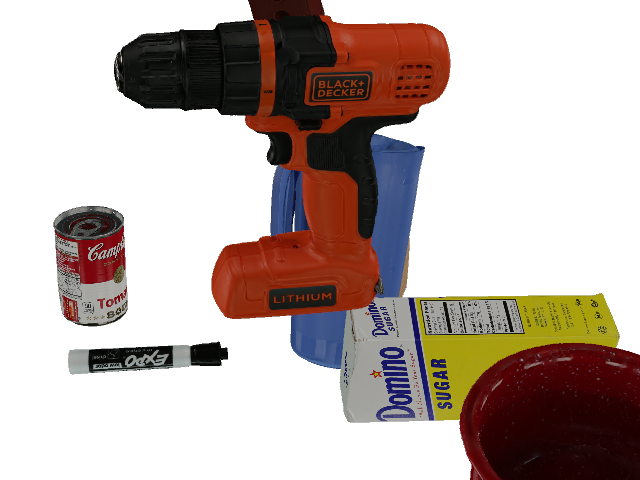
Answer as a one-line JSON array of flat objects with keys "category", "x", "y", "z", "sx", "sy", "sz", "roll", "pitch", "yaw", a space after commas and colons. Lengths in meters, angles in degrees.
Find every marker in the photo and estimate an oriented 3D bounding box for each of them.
[{"category": "marker", "x": -0.132, "y": 0.090, "z": 0.821, "sx": 0.121, "sy": 0.020, "sz": 0.020, "roll": -3, "pitch": 0, "yaw": -3}]

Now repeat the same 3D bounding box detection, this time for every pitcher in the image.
[{"category": "pitcher", "x": 0.023, "y": 0.008, "z": 1.123, "sx": 0.149, "sy": 0.243, "sz": 0.145, "roll": 6, "pitch": 13, "yaw": 2}]

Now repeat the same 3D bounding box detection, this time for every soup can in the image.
[{"category": "soup can", "x": -0.228, "y": 0.026, "z": 1.062, "sx": 0.068, "sy": 0.102, "sz": 0.068, "roll": 2, "pitch": 27, "yaw": -1}]

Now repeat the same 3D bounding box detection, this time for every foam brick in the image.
[{"category": "foam brick", "x": -0.031, "y": -0.211, "z": 0.931, "sx": 0.053, "sy": 0.051, "sz": 0.078, "roll": -3, "pitch": -41, "yaw": 13}]

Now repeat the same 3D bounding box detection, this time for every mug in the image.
[{"category": "mug", "x": 0.108, "y": 0.099, "z": 0.390, "sx": 0.117, "sy": 0.081, "sz": 0.093, "roll": 5, "pitch": 36, "yaw": 9}]

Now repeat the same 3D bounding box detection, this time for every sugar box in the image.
[{"category": "sugar box", "x": 0.104, "y": 0.082, "z": 0.728, "sx": 0.176, "sy": 0.093, "sz": 0.048, "roll": -3, "pitch": 45, "yaw": -6}]

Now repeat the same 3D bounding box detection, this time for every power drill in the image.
[{"category": "power drill", "x": -0.024, "y": -0.040, "z": 0.622, "sx": 0.184, "sy": 0.188, "sz": 0.057, "roll": -3, "pitch": 39, "yaw": -11}]

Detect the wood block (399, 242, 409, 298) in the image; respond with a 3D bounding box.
[{"category": "wood block", "x": 0.066, "y": 0.064, "z": 1.538, "sx": 0.091, "sy": 0.090, "sz": 0.206, "roll": 7, "pitch": 22, "yaw": 12}]
